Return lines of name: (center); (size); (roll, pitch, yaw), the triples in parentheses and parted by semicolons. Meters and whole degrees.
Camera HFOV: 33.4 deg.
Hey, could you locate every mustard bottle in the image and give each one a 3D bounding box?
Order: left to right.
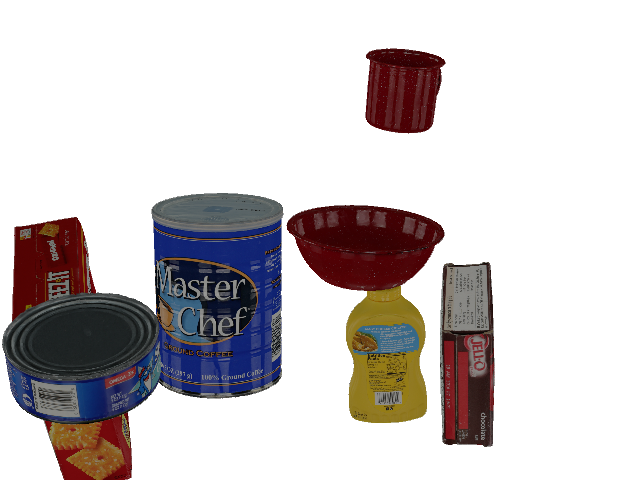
mustard bottle: (0.079, 0.125, 1.293); (0.096, 0.192, 0.058); (-2, 20, 3)

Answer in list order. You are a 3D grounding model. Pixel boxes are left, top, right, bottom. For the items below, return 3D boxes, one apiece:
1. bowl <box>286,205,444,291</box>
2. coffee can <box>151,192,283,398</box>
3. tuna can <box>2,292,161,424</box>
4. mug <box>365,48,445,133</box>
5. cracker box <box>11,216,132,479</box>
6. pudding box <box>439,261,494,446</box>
bowl: (0.045, 0.011, 1.094); (0.162, 0.055, 0.162); (2, 17, -1)
coffee can: (-0.081, 0.041, 0.851); (0.103, 0.140, 0.103); (1, 15, 0)
tuna can: (-0.133, 0.065, 0.600); (0.086, 0.034, 0.086); (0, 28, 0)
mug: (0.104, -0.179, 1.269); (0.093, 0.081, 0.117); (21, 28, 34)
cracker box: (-0.241, 0.110, 1.041); (0.072, 0.214, 0.164); (-12, 35, -8)
pudding box: (0.104, 0.078, 0.757); (0.039, 0.090, 0.113); (0, 24, 6)
